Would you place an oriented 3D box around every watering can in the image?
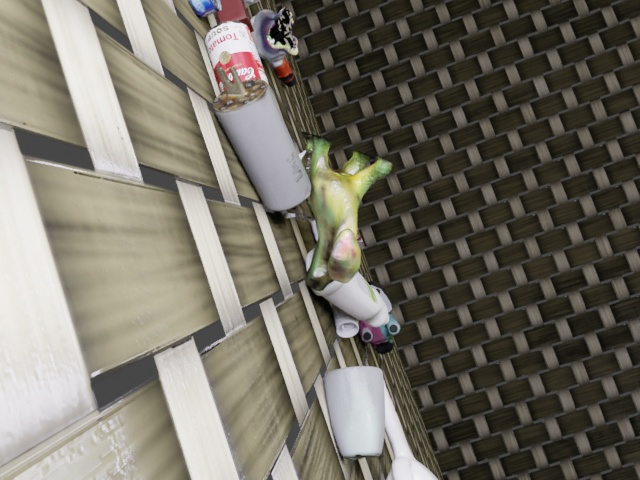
[{"bbox_3d":[0.151,0.403,0.844,0.220,0.104,0.356,63,11,-54],"label":"watering can"}]

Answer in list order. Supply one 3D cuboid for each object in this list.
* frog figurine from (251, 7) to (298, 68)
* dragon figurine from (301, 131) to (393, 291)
[{"bbox_3d":[-0.135,-0.512,1.325,0.159,0.124,0.135,6,-48,57],"label":"frog figurine"},{"bbox_3d":[0.003,-0.042,0.829,0.413,0.122,0.241,-136,-120,-75],"label":"dragon figurine"}]
